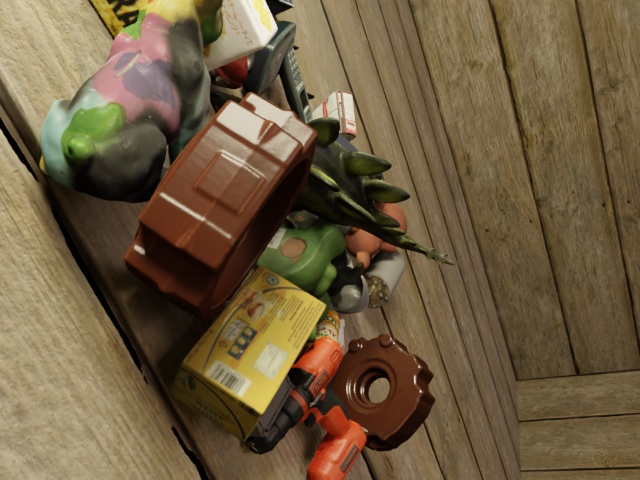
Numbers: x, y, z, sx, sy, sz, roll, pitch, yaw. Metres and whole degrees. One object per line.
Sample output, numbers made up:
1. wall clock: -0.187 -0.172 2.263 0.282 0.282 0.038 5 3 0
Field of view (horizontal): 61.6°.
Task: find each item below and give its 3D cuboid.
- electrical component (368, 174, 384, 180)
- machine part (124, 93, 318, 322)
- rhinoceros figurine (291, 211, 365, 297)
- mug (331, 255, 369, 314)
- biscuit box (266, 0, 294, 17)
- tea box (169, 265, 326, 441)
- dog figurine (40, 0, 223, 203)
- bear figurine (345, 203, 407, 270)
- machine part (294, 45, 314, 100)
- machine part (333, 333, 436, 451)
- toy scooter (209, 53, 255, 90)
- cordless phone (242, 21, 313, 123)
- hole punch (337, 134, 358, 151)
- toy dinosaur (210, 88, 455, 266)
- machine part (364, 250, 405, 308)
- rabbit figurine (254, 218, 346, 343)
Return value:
1. electrical component: 0.057 -0.088 1.017 0.134 0.115 0.058 -20 95 -68
2. machine part: -0.092 -0.027 0.528 0.201 0.087 0.201 -57 176 -15
3. rhinoceros figurine: -0.002 -0.003 0.869 0.112 0.073 0.190 -18 91 -31
4. mug: 0.049 0.086 0.967 0.107 0.081 0.109 51 28 -65
5. biscuit box: -0.115 -0.406 0.859 0.202 0.063 0.059 -32 106 -66
6. tea box: -0.074 0.117 0.590 0.098 0.068 0.170 33 40 4
7. dog figurine: -0.152 -0.159 0.475 0.191 0.109 0.219 -47 156 -66
8. bear figurine: 0.093 -0.011 1.096 0.196 0.132 0.120 -28 103 -47
9. machine part: -0.052 -0.321 0.991 0.084 0.039 0.138 -59 130 -69
10. machine part: 0.092 0.238 0.855 0.056 0.179 0.179 43 41 -47
11. toy scooter: -0.157 -0.274 0.682 0.135 0.075 0.183 -48 123 -55
12. cordless phone: -0.064 -0.246 0.872 0.147 0.089 0.184 -70 145 -52
13. hole punch: 0.007 -0.138 0.904 0.142 0.092 0.115 48 14 16
14. toy dinosaur: 0.011 -0.076 0.733 0.471 0.199 0.105 30 83 -38
15. machine part: 0.131 0.077 1.145 0.243 0.079 0.079 -41 116 -63
16. rabbit figurine: -0.021 0.073 0.765 0.170 0.121 0.159 72 24 -46
